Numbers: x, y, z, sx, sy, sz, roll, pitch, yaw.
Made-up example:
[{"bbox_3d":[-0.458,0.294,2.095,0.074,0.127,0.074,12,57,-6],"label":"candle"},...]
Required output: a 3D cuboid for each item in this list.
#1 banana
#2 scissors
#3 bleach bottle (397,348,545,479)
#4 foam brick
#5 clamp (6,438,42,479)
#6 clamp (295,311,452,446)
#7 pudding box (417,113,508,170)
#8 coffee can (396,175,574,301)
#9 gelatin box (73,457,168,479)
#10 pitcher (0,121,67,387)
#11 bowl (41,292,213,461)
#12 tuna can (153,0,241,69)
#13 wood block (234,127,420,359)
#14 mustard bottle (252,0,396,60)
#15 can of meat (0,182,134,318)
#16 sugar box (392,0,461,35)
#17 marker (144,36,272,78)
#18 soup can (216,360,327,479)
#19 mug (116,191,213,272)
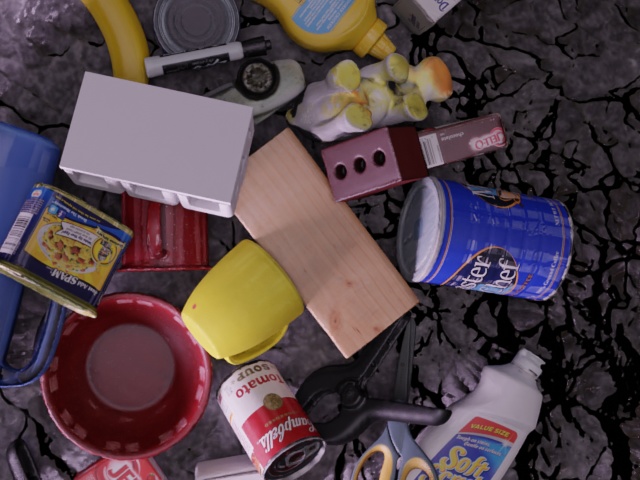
[{"bbox_3d":[-0.210,-0.209,1.024,0.069,0.037,0.198,-22,95,-6],"label":"banana"},{"bbox_3d":[0.093,0.181,1.047,0.096,0.016,0.201,19,76,23],"label":"scissors"},{"bbox_3d":[0.137,0.214,1.071,0.102,0.068,0.251,36,87,-5],"label":"bleach bottle"},{"bbox_3d":[0.050,-0.070,0.970,0.078,0.051,0.053,-18,87,37],"label":"foam brick"},{"bbox_3d":[-0.252,0.300,1.033,0.164,0.036,0.210,25,104,7],"label":"clamp"},{"bbox_3d":[0.043,0.159,1.045,0.171,0.039,0.120,-36,58,11],"label":"clamp"},{"bbox_3d":[0.116,-0.090,1.037,0.113,0.090,0.039,-14,92,-4],"label":"pudding box"},{"bbox_3d":[0.157,-0.001,1.028,0.140,0.103,0.103,9,92,-16],"label":"coffee can"},{"bbox_3d":[-0.188,0.250,1.054,0.073,0.030,0.089,-33,96,-4],"label":"gelatin box"},{"bbox_3d":[-0.315,0.013,0.983,0.149,0.145,0.243,20,87,-45],"label":"pitcher"},{"bbox_3d":[-0.185,0.128,1.035,0.162,0.055,0.162,0,93,-6],"label":"bowl"},{"bbox_3d":[-0.120,-0.210,1.035,0.086,0.034,0.086,0,93,-6],"label":"tuna can"},{"bbox_3d":[-0.006,0.001,1.029,0.090,0.091,0.206,-38,96,-3],"label":"wood block"},{"bbox_3d":[-0.005,-0.239,1.032,0.191,0.058,0.096,38,84,-6],"label":"mustard bottle"},{"bbox_3d":[-0.225,0.008,0.939,0.102,0.058,0.084,33,74,-32],"label":"can of meat"},{"bbox_3d":[0.153,-0.273,1.030,0.176,0.093,0.048,-44,96,-1],"label":"sugar box"},{"bbox_3d":[-0.105,-0.174,1.010,0.121,0.020,0.020,-12,94,-6],"label":"marker"},{"bbox_3d":[-0.048,0.173,1.020,0.068,0.068,0.102,-34,57,-3],"label":"soup can"},{"bbox_3d":[-0.148,-0.012,1.004,0.093,0.117,0.081,-1,88,3],"label":"mug"}]
